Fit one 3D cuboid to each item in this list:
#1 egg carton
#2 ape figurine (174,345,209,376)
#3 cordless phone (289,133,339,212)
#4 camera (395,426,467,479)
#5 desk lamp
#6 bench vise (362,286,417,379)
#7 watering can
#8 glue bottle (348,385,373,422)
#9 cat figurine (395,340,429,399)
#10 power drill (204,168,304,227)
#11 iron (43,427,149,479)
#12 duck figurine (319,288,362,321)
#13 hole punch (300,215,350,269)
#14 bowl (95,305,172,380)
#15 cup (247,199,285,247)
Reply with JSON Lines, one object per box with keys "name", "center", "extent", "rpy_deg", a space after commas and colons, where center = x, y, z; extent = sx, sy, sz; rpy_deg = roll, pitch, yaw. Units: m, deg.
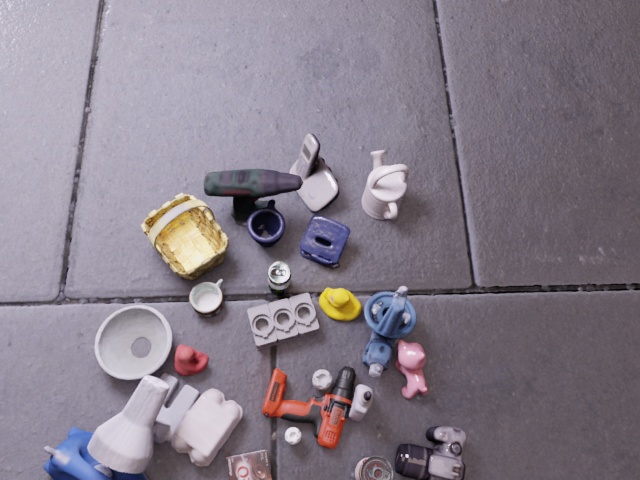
{"name": "egg carton", "center": [-0.244, 0.402, 1.235], "extent": [0.107, 0.069, 0.150], "rpy_deg": [31, 69, 8]}
{"name": "ape figurine", "center": [-0.293, 0.263, 1.275], "extent": [0.076, 0.092, 0.077], "rpy_deg": [-35, 74, -16]}
{"name": "cordless phone", "center": [-0.010, -0.169, 1.422], "extent": [0.094, 0.185, 0.147], "rpy_deg": [-31, 73, -15]}
{"name": "camera", "center": [0.237, 0.466, 1.230], "extent": [0.137, 0.101, 0.143], "rpy_deg": [13, 68, 1]}
{"name": "desk lamp", "center": [-0.354, 0.363, 1.164], "extent": [0.118, 0.213, 0.203], "rpy_deg": [26, 68, 7]}
{"name": "bench vise", "center": [0.162, 0.197, 1.269], "extent": [0.121, 0.220, 0.207], "rpy_deg": [0, 68, -4]}
{"name": "watering can", "center": [0.160, -0.140, 1.419], "extent": [0.101, 0.194, 0.172], "rpy_deg": [-32, 73, -15]}
{"name": "glue bottle", "center": [0.092, 0.344, 1.229], "extent": [0.037, 0.173, 0.078], "rpy_deg": [18, 68, 4]}
{"name": "cat figurine", "center": [0.213, 0.287, 1.291], "extent": [0.067, 0.118, 0.127], "rpy_deg": [-13, 69, -9]}
{"name": "power drill", "center": [-0.157, -0.107, 1.373], "extent": [0.229, 0.208, 0.075], "rpy_deg": [4, 68, -3]}
{"name": "iron", "center": [-0.435, 0.480, 1.149], "extent": [0.258, 0.141, 0.119], "rpy_deg": [28, 69, 7]}
{"name": "duck figurine", "center": [0.051, 0.145, 1.353], "extent": [0.104, 0.086, 0.077], "rpy_deg": [24, 68, 5]}
{"name": "hole punch", "center": [0.013, 0.005, 1.404], "extent": [0.108, 0.091, 0.101], "rpy_deg": [22, 68, 5]}
{"name": "bowl", "center": [-0.411, 0.236, 1.286], "extent": [0.167, 0.075, 0.167], "rpy_deg": [2, 68, -4]}
{"name": "cup", "center": [-0.129, -0.033, 1.407], "extent": [0.091, 0.095, 0.118], "rpy_deg": [10, 67, 0]}
